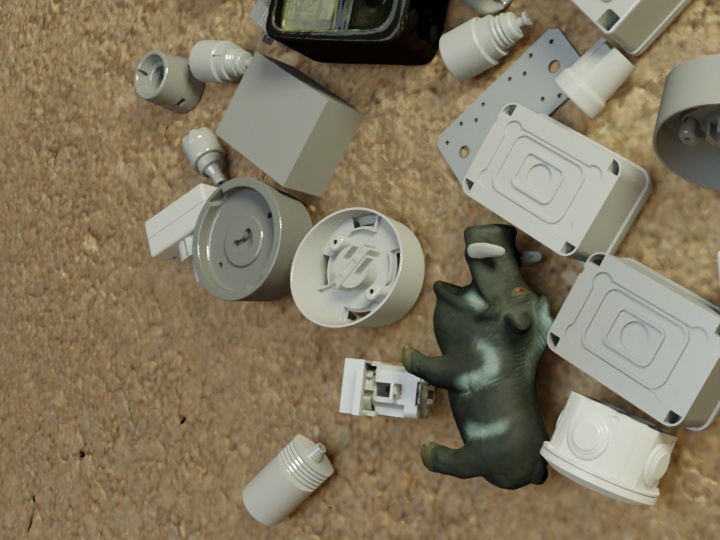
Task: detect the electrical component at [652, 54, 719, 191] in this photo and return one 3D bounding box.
[{"bbox_3d":[0.236,-0.093,0.674,0.099,0.099,0.064,0,76,39],"label":"electrical component"}]

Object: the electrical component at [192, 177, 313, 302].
[{"bbox_3d":[-0.089,-0.023,0.945,0.108,0.060,0.108,-8,77,38],"label":"electrical component"}]

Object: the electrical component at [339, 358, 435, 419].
[{"bbox_3d":[0.023,0.093,0.830,0.064,0.081,0.042,6,85,17],"label":"electrical component"}]

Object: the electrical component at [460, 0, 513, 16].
[{"bbox_3d":[0.094,-0.231,0.838,0.047,0.055,0.055,48,112,30],"label":"electrical component"}]

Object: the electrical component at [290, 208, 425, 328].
[{"bbox_3d":[0.000,0.000,0.867,0.099,0.064,0.099,-8,77,38],"label":"electrical component"}]

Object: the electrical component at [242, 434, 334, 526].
[{"bbox_3d":[-0.057,0.172,0.897,0.081,0.043,0.043,-46,57,24],"label":"electrical component"}]

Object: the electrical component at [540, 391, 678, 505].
[{"bbox_3d":[0.163,0.117,0.704,0.080,0.080,0.051,24,92,39],"label":"electrical component"}]

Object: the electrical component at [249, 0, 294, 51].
[{"bbox_3d":[-0.064,-0.229,0.973,0.066,0.048,0.055,-55,46,18],"label":"electrical component"}]

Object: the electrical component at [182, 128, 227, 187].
[{"bbox_3d":[-0.144,-0.104,1.023,0.035,0.035,0.061,-44,61,25],"label":"electrical component"}]

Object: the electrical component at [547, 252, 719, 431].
[{"bbox_3d":[0.192,0.046,0.707,0.113,0.057,0.078,35,104,38],"label":"electrical component"}]

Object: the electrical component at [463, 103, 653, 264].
[{"bbox_3d":[0.141,-0.060,0.767,0.113,0.057,0.078,38,106,37],"label":"electrical component"}]

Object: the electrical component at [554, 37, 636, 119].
[{"bbox_3d":[0.169,-0.138,0.771,0.046,0.040,0.040,-46,57,17],"label":"electrical component"}]

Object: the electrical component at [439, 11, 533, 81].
[{"bbox_3d":[0.098,-0.177,0.834,0.078,0.040,0.040,-23,68,34],"label":"electrical component"}]

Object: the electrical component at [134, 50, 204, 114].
[{"bbox_3d":[-0.190,-0.187,1.066,0.055,0.047,0.055,-8,77,38],"label":"electrical component"}]

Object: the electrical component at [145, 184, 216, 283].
[{"bbox_3d":[-0.152,-0.026,1.006,0.083,0.047,0.075,-30,65,32],"label":"electrical component"}]

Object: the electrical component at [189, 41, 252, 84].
[{"bbox_3d":[-0.127,-0.197,1.021,0.078,0.040,0.040,12,90,40],"label":"electrical component"}]

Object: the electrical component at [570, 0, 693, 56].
[{"bbox_3d":[0.191,-0.228,0.757,0.108,0.056,0.108,-49,56,22],"label":"electrical component"}]

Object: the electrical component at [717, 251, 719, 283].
[{"bbox_3d":[0.268,-0.015,0.662,0.083,0.047,0.075,-10,76,38],"label":"electrical component"}]
